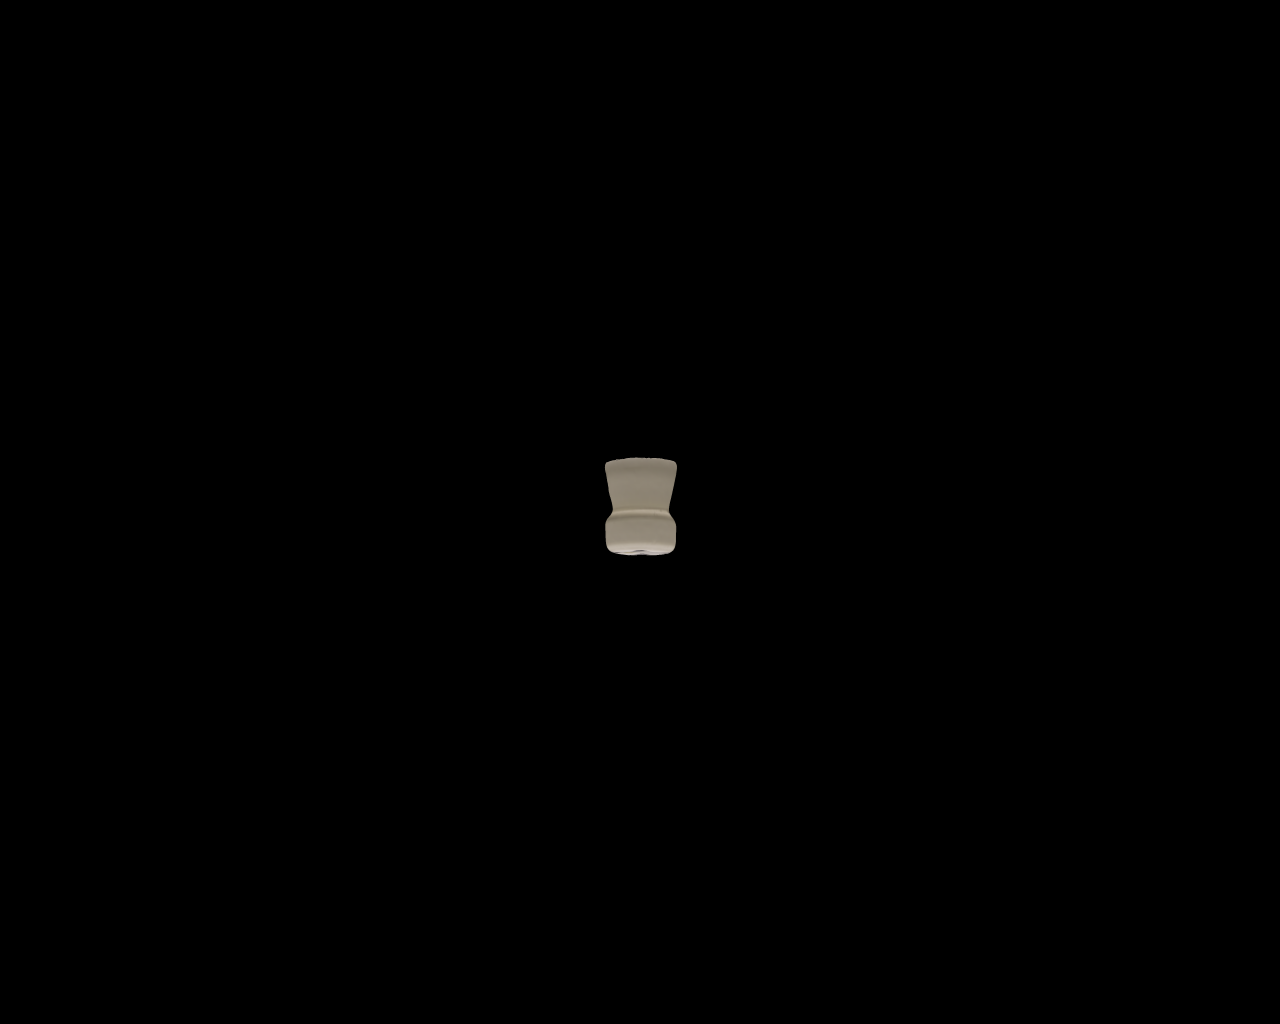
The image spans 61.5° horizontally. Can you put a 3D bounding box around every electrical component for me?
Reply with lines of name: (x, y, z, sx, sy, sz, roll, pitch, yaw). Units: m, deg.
electrical component: (0.001, -0.003, 0.650, 0.045, 0.055, 0.045, 0, -7, 0)
